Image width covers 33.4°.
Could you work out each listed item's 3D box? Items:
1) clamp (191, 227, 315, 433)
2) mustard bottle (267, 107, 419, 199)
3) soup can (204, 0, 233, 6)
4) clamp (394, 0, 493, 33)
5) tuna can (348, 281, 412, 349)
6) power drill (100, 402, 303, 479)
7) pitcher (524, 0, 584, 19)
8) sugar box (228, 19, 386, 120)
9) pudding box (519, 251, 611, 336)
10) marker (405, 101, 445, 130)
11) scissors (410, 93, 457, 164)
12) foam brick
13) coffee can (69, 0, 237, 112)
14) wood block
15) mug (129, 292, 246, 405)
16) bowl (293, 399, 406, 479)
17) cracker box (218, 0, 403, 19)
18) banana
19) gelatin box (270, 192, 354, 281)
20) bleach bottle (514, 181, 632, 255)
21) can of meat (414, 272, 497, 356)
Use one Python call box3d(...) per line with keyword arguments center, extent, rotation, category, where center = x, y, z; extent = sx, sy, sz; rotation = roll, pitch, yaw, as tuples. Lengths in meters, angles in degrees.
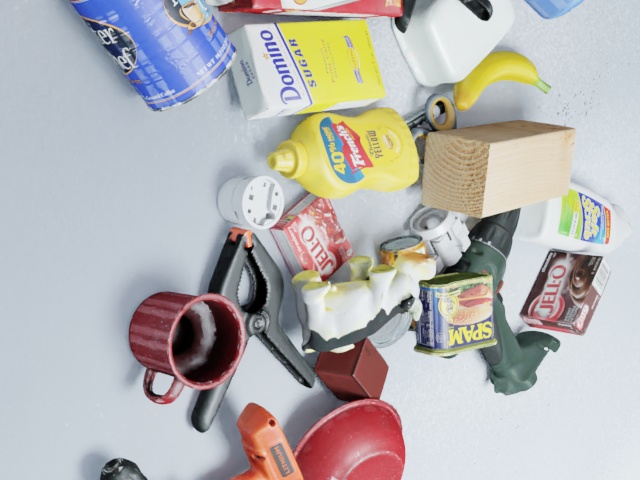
box3d(center=(-0.082, 0.093, 1.124), extent=(0.164, 0.036, 0.210), rotation=(-25, 114, -39), category="clamp")
box3d(center=(0.021, -0.095, 1.178), extent=(0.191, 0.058, 0.096), rotation=(-10, 79, -40), category="mustard bottle")
box3d(center=(-0.106, -0.285, 1.015), extent=(0.068, 0.069, 0.102), rotation=(-23, 77, -39), category="soup can")
box3d(center=(0.114, -0.312, 1.223), extent=(0.120, 0.039, 0.171), rotation=(-19, 74, -26), category="clamp")
box3d(center=(0.063, 0.082, 1.232), extent=(0.086, 0.034, 0.086), rotation=(-3, 102, -13), category="tuna can")
box3d(center=(-0.117, 0.249, 1.079), extent=(0.187, 0.057, 0.184), rotation=(-35, 124, -22), category="power drill")
box3d(center=(0.227, -0.382, 1.249), extent=(0.242, 0.145, 0.149), rotation=(44, 64, -12), category="pitcher")
box3d(center=(-0.013, -0.185, 1.140), extent=(0.175, 0.048, 0.093), rotation=(-14, 87, -44), category="sugar box")
box3d(center=(0.339, 0.072, 1.469), extent=(0.039, 0.090, 0.113), rotation=(48, 63, -37), category="pudding box")
box3d(center=(0.120, -0.145, 1.295), extent=(0.120, 0.020, 0.020), rotation=(-33, 116, -35), category="marker")
box3d(center=(0.174, -0.125, 1.333), extent=(0.201, 0.016, 0.096), rotation=(5, 100, -48), category="scissors")
box3d(center=(0.037, 0.147, 1.213), extent=(0.078, 0.051, 0.053), rotation=(56, 47, -47), category="foam brick")
box3d(center=(-0.156, -0.204, 0.981), extent=(0.102, 0.103, 0.140), rotation=(-52, 125, -26), category="coffee can")
box3d(center=(0.223, -0.092, 1.316), extent=(0.205, 0.090, 0.091), rotation=(-14, 113, -48), category="wood block")
box3d(center=(-0.138, 0.105, 1.043), extent=(0.093, 0.082, 0.117), rotation=(33, 72, -40), category="mug")
box3d(center=(0.041, 0.261, 1.203), extent=(0.161, 0.055, 0.162), rotation=(-18, 126, -26), category="bowl")
box3d(center=(-0.010, -0.320, 1.124), extent=(0.213, 0.072, 0.164), rotation=(-8, 99, -41), category="cracker box")
box3d(center=(0.222, -0.207, 1.354), extent=(0.197, 0.070, 0.037), rotation=(-18, 149, -42), category="banana")
box3d(center=(-0.008, 0.002, 1.186), extent=(0.073, 0.030, 0.089), rotation=(-42, 120, -31), category="gelatin box")
box3d(center=(0.366, -0.035, 1.503), extent=(0.250, 0.068, 0.102), rotation=(7, 90, -45), category="bleach bottle")
box3d(center=(0.158, 0.084, 1.250), extent=(0.101, 0.058, 0.084), rotation=(-8, 99, -35), category="can of meat")
